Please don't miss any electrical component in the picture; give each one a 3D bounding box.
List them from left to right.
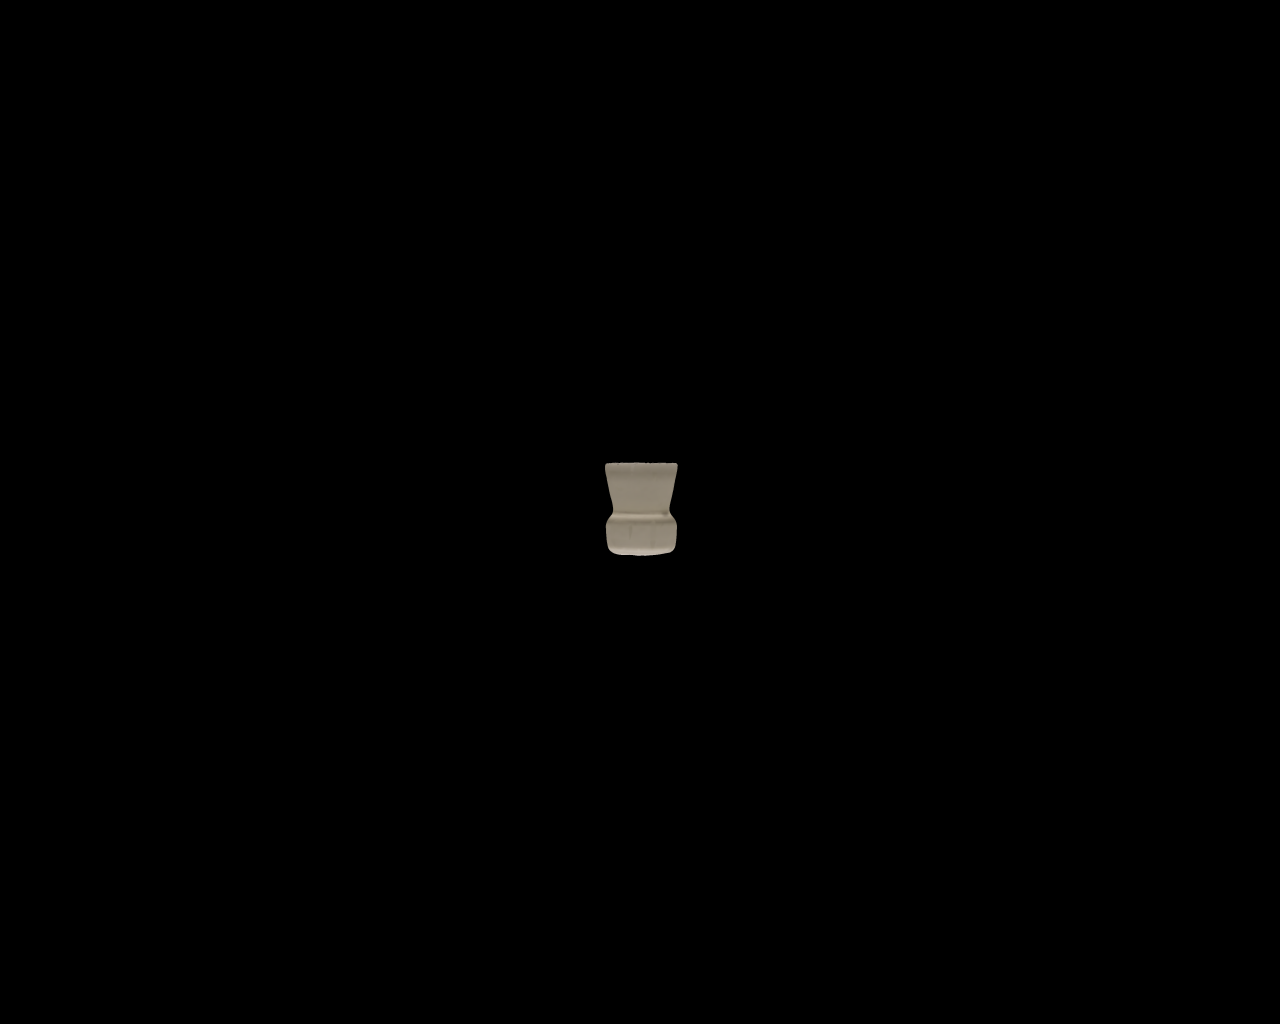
[{"bbox_3d":[0.001,-0.003,0.650,0.045,0.055,0.045,0,2,0],"label":"electrical component"}]
